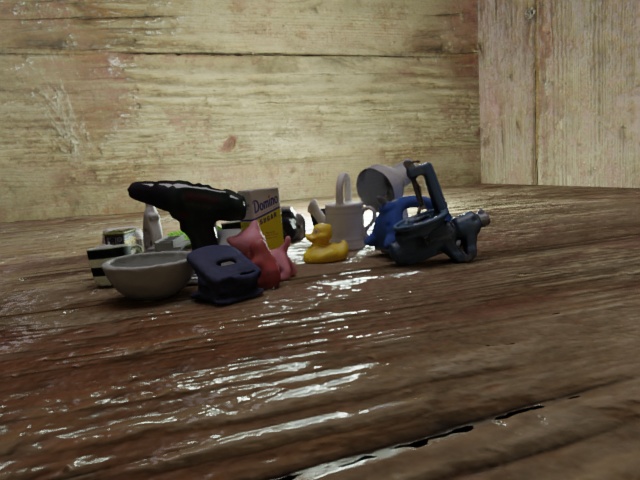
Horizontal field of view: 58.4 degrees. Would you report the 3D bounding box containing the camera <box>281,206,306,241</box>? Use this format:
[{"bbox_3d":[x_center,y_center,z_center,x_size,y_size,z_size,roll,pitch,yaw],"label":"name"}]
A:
[{"bbox_3d":[-0.116,-0.043,1.637,0.143,0.101,0.137,-3,8,3],"label":"camera"}]

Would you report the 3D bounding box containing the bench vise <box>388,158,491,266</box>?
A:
[{"bbox_3d":[0.240,-0.063,1.193,0.208,0.220,0.121,-7,9,-21],"label":"bench vise"}]

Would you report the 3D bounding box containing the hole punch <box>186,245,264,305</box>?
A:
[{"bbox_3d":[-0.161,0.057,0.986,0.100,0.091,0.109,4,11,43],"label":"hole punch"}]

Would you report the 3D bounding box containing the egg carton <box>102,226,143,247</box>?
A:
[{"bbox_3d":[-0.563,0.001,1.637,0.107,0.069,0.150,-8,9,-29],"label":"egg carton"}]

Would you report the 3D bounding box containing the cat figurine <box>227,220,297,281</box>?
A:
[{"bbox_3d":[-0.115,0.019,1.134,0.127,0.118,0.067,-2,8,10],"label":"cat figurine"}]

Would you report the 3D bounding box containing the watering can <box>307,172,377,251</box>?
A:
[{"bbox_3d":[0.054,-0.074,1.447,0.173,0.194,0.101,-4,8,-1],"label":"watering can"}]

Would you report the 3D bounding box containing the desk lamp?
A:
[{"bbox_3d":[0.197,-0.098,1.488,0.117,0.213,0.204,4,11,44],"label":"desk lamp"}]

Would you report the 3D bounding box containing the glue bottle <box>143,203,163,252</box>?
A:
[{"bbox_3d":[-0.450,-0.044,1.535,0.037,0.173,0.077,-10,10,-38],"label":"glue bottle"}]

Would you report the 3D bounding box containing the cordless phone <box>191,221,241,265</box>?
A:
[{"bbox_3d":[-0.212,-0.026,1.260,0.147,0.185,0.094,-4,8,-5],"label":"cordless phone"}]

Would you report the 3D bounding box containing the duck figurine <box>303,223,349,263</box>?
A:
[{"bbox_3d":[0.012,0.005,1.298,0.104,0.086,0.077,-5,8,-7],"label":"duck figurine"}]

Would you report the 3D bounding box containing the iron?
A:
[{"bbox_3d":[0.231,-0.041,1.328,0.259,0.141,0.118,-8,9,-29],"label":"iron"}]

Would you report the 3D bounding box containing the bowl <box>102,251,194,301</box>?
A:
[{"bbox_3d":[-0.299,0.068,1.027,0.167,0.075,0.167,-3,8,1],"label":"bowl"}]

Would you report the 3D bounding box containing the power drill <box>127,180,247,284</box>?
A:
[{"bbox_3d":[-0.258,-0.018,1.135,0.229,0.208,0.075,-4,8,-1],"label":"power drill"}]

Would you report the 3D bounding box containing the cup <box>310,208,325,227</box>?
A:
[{"bbox_3d":[0.031,-0.039,1.566,0.117,0.095,0.092,1,9,28],"label":"cup"}]

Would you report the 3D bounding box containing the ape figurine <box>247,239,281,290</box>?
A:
[{"bbox_3d":[-0.109,0.043,1.056,0.078,0.092,0.075,-9,10,-35],"label":"ape figurine"}]
